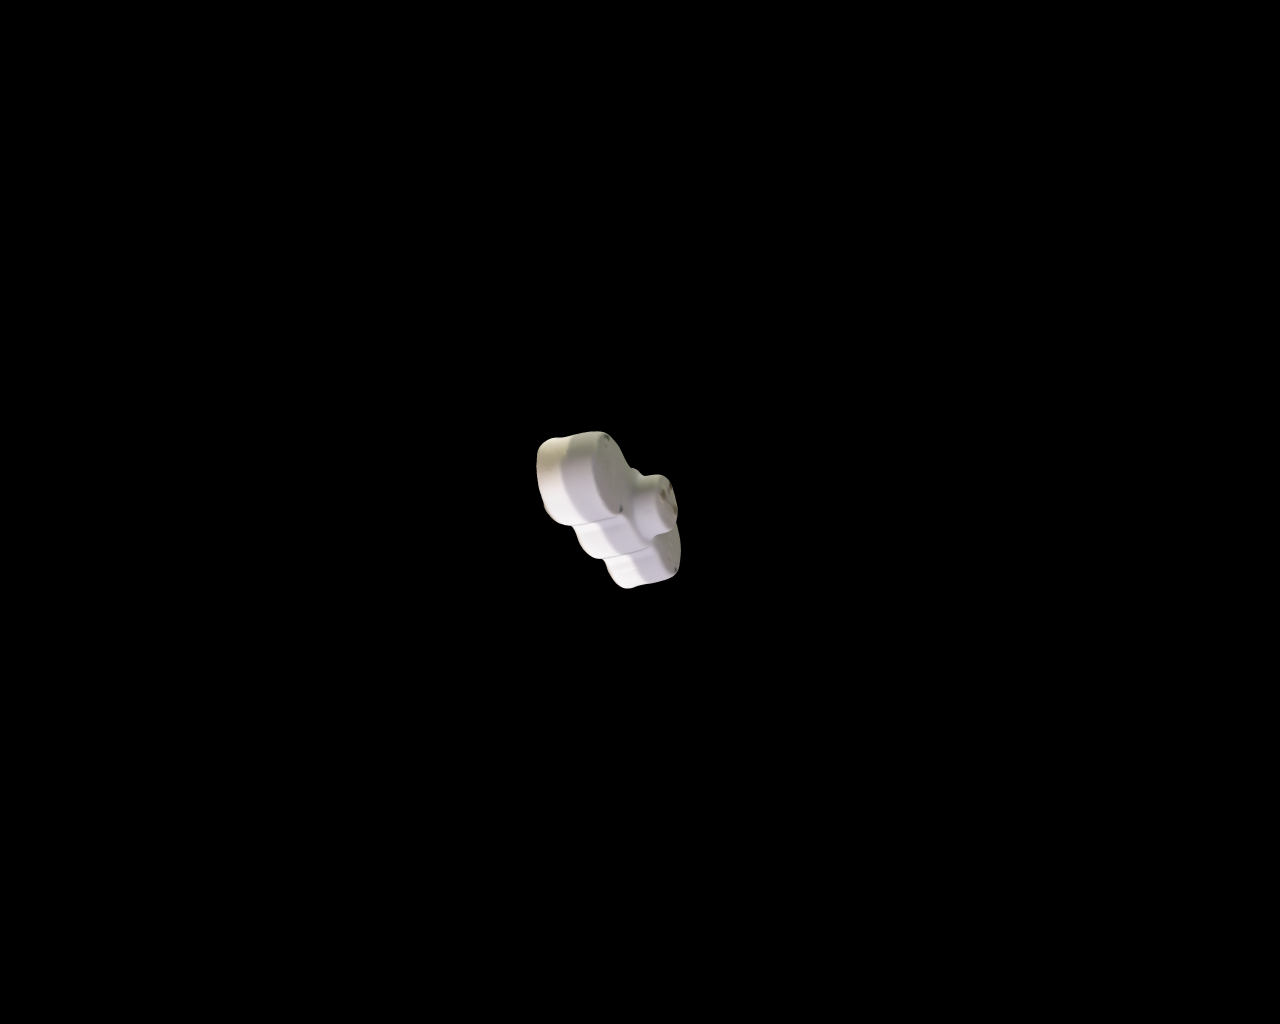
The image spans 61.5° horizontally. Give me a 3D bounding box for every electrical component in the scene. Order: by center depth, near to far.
[{"bbox_3d":[0.001,-0.003,0.650,0.074,0.052,0.138,-12,-33,19],"label":"electrical component"}]
